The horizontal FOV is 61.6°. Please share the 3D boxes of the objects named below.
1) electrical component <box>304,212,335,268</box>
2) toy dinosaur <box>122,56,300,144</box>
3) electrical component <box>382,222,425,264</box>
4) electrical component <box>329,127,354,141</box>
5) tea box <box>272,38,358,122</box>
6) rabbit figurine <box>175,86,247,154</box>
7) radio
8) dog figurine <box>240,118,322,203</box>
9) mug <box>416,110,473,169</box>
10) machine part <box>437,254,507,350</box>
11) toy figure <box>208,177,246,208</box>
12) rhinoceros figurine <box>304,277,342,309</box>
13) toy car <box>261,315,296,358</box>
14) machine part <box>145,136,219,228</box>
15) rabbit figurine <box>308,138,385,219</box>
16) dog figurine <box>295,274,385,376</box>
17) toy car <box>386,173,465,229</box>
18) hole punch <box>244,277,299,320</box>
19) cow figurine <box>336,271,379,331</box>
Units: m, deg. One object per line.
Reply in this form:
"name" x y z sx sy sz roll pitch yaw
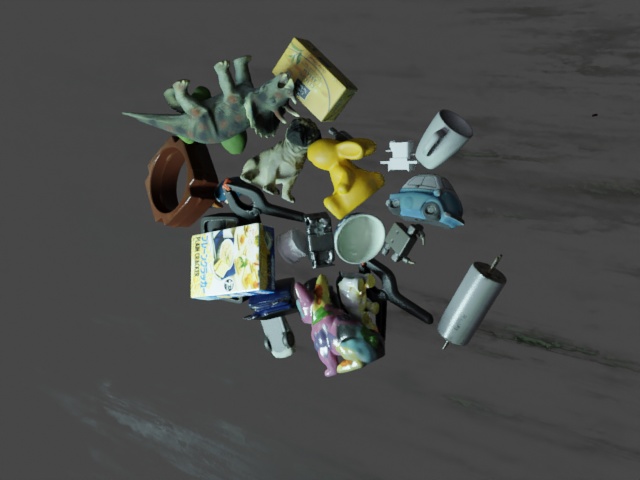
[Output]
"electrical component" -0.003 -0.004 1.236 0.058 0.134 0.114 -5 99 -5
"toy dinosaur" -0.230 -0.286 1.214 0.405 0.131 0.192 -20 103 16
"electrical component" 0.186 0.005 1.181 0.078 0.045 0.102 45 121 46
"electrical component" 0.049 -0.210 1.215 0.094 0.021 0.063 39 118 14
"tea box" -0.012 -0.353 1.188 0.170 0.068 0.098 45 119 12
"rabbit figurine" -0.246 -0.291 1.330 0.170 0.121 0.159 33 110 -2
"radio" -0.240 0.042 1.409 0.131 0.073 0.229 6 103 28
"dog figurine" -0.095 -0.205 1.268 0.173 0.121 0.190 26 94 28
"mug" 0.237 -0.190 1.070 0.081 0.109 0.107 42 131 10
"machine part" 0.313 0.133 1.117 0.079 0.079 0.243 33 115 19
"toy figure" -0.256 -0.116 1.390 0.154 0.064 0.057 -21 129 37
"rhinoceros figurine" 0.024 0.177 1.301 0.112 0.073 0.190 -27 90 42
"toy car" -0.120 0.207 1.394 0.074 0.056 0.201 -18 90 25
"machine part" -0.359 -0.149 1.393 0.201 0.087 0.201 -40 61 34
"rabbit figurine" 0.048 -0.153 1.162 0.173 0.122 0.162 50 123 4
"dog figurine" 0.031 0.175 1.164 0.191 0.108 0.219 -35 77 53
"toy car" 0.224 -0.085 1.110 0.162 0.109 0.103 15 86 38
"hole punch" -0.110 0.141 1.299 0.142 0.115 0.092 -12 81 7
"cow figurine" 0.081 0.154 1.228 0.098 0.068 0.167 6 111 43
